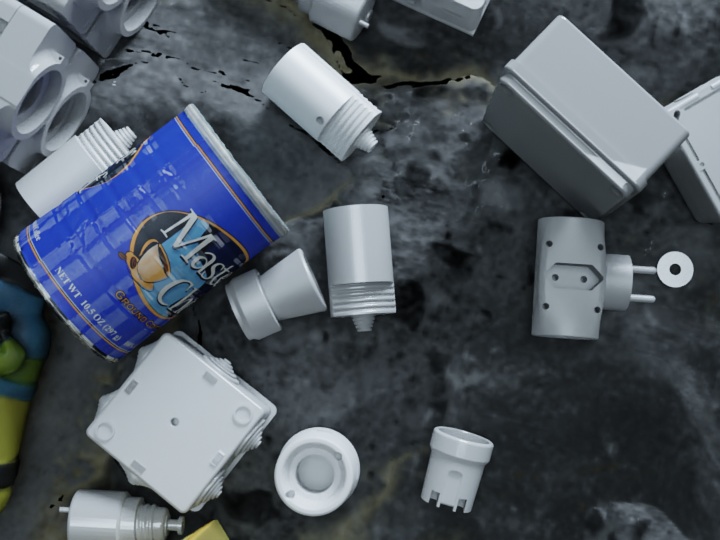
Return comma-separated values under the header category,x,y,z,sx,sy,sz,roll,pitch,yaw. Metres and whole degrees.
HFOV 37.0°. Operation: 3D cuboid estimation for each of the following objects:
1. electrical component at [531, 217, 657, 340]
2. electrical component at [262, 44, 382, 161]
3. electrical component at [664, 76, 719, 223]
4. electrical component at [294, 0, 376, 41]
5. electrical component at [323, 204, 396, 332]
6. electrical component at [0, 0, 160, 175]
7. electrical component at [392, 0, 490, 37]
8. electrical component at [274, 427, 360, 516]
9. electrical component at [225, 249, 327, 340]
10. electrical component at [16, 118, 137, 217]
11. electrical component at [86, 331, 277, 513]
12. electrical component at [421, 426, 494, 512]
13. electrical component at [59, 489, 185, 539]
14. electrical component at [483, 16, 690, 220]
category,x,y,z,sx,sy,sz,roll,pitch,yaw
electrical component,0.154,0.007,0.704,0.079,0.043,0.077,4,85,1
electrical component,-0.021,-0.108,0.719,0.081,0.043,0.043,42,87,4
electrical component,0.238,-0.074,0.703,0.062,0.061,0.096,-30,92,-1
electrical component,-0.025,-0.186,0.727,0.078,0.040,0.040,27,86,4
electrical component,0.000,0.000,0.709,0.043,0.043,0.081,-4,85,1
electrical component,-0.198,-0.158,0.697,0.060,0.105,0.186,31,87,4
electrical component,0.016,-0.250,0.721,0.186,0.060,0.105,25,86,4
electrical component,-0.028,0.131,0.696,0.055,0.047,0.055,0,85,2
electrical component,-0.055,0.017,0.708,0.055,0.045,0.045,-24,85,0
electrical component,-0.184,-0.067,0.720,0.081,0.043,0.043,-39,85,-2
electrical component,-0.116,0.098,0.701,0.100,0.048,0.099,38,86,5
electrical component,0.062,0.129,0.699,0.040,0.040,0.046,15,92,3
electrical component,-0.154,0.164,0.701,0.078,0.040,0.040,2,85,2
electrical component,0.138,-0.092,0.680,0.109,0.108,0.056,44,86,5
